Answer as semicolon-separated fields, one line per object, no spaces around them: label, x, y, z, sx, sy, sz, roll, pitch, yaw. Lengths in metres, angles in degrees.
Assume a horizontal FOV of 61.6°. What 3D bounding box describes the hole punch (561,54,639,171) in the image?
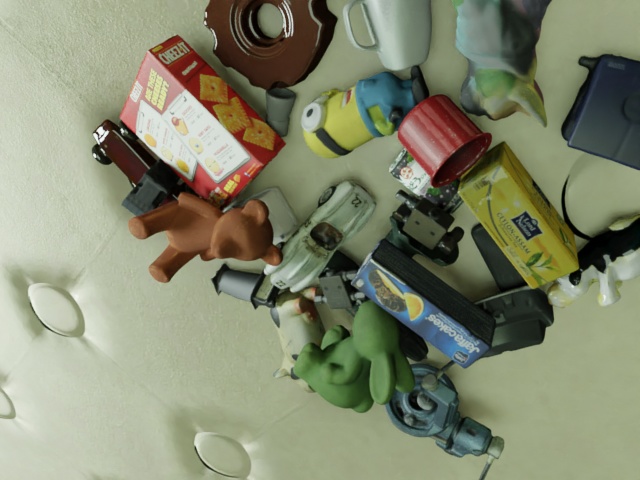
hole punch;0.351;-0.143;0.614;0.142;0.092;0.115;22;120;12

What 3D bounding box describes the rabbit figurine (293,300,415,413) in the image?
rabbit figurine;0.060;0.170;0.790;0.159;0.121;0.170;49;126;28

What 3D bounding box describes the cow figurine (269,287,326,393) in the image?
cow figurine;-0.036;0.180;0.940;0.127;0.085;0.194;-5;109;40

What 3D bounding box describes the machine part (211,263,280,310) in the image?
machine part;-0.124;0.075;0.933;0.139;0.084;0.039;5;152;28

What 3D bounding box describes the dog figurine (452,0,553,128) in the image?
dog figurine;0.224;-0.238;0.600;0.192;0.108;0.219;-27;110;28

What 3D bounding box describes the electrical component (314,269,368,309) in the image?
electrical component;0.026;0.074;0.821;0.094;0.021;0.063;-11;112;33

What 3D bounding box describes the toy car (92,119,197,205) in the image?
toy car;-0.289;-0.114;0.896;0.089;0.053;0.202;-33;106;27

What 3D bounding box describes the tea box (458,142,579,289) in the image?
tea box;0.260;-0.033;0.703;0.068;0.098;0.169;-35;103;33

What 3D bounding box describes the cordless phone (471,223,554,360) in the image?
cordless phone;0.243;0.071;0.792;0.147;0.089;0.184;-24;96;31

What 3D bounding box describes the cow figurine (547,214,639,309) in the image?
cow figurine;0.375;0.031;0.711;0.167;0.068;0.098;-24;102;27

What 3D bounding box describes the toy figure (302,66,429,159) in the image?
toy figure;0.058;-0.166;0.717;0.180;0.082;0.089;-14;109;24

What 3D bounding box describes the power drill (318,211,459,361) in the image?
power drill;0.123;0.067;0.830;0.232;0.086;0.207;37;132;2

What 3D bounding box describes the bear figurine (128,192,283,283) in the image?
bear figurine;-0.161;0.001;0.786;0.196;0.132;0.120;14;130;37

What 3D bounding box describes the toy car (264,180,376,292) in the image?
toy car;-0.002;-0.002;0.808;0.073;0.056;0.201;37;102;-26

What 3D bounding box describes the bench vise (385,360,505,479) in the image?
bench vise;0.193;0.274;0.859;0.224;0.129;0.240;36;159;27

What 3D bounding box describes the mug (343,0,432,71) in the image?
mug;0.086;-0.257;0.643;0.109;0.081;0.107;-26;118;-15

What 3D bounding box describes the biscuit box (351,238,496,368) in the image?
biscuit box;0.145;0.088;0.744;0.203;0.063;0.059;36;128;2

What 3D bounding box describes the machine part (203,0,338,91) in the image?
machine part;-0.068;-0.288;0.711;0.180;0.056;0.179;10;122;16

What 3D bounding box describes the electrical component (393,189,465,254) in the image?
electrical component;0.147;-0.027;0.731;0.102;0.045;0.078;33;152;15

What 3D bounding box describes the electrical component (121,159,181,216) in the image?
electrical component;-0.273;-0.066;0.849;0.047;0.075;0.119;41;119;-14
